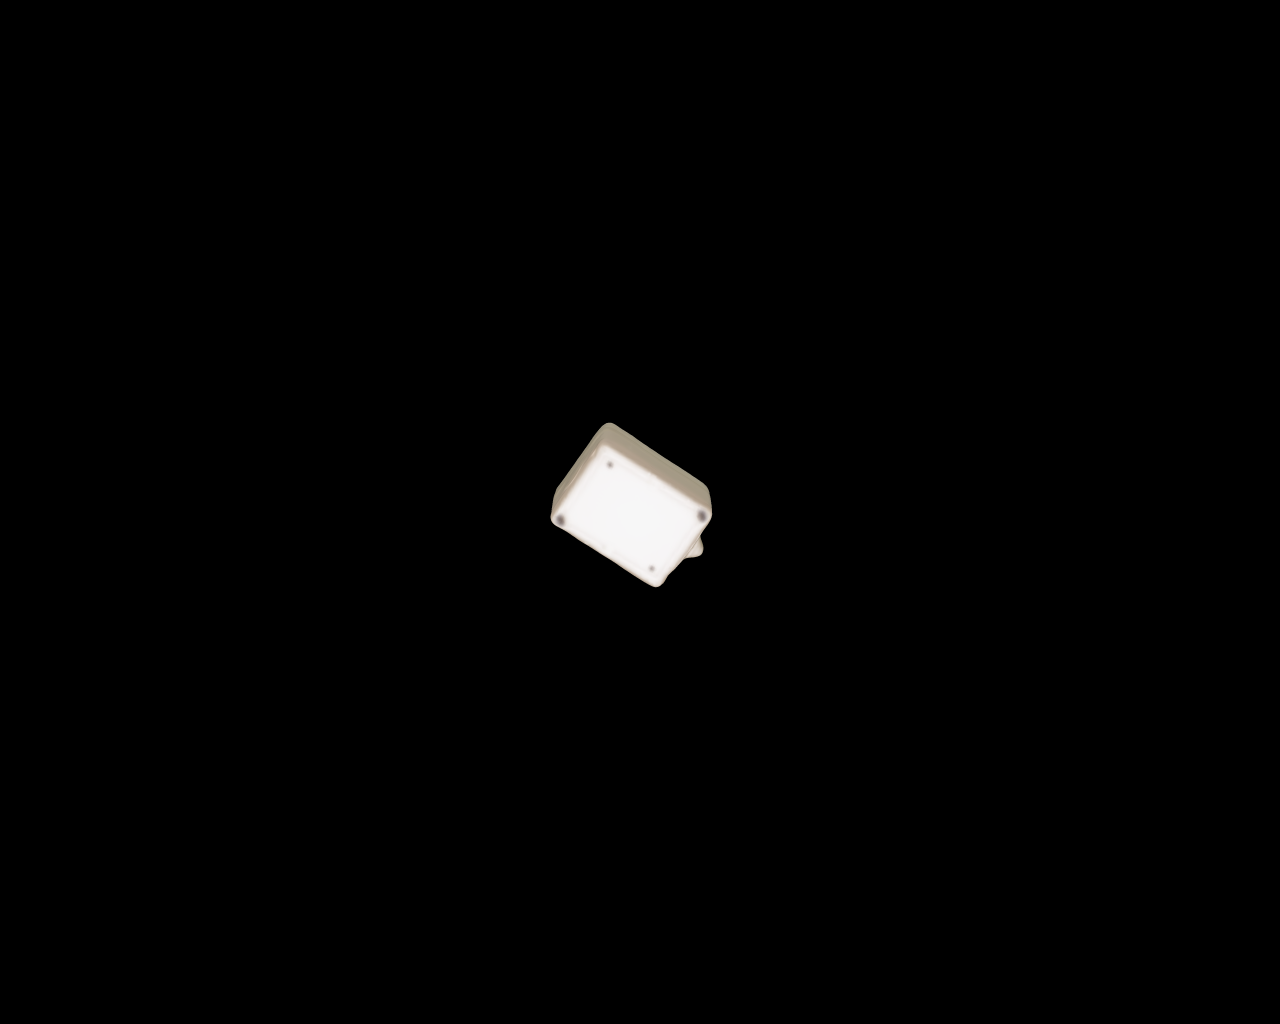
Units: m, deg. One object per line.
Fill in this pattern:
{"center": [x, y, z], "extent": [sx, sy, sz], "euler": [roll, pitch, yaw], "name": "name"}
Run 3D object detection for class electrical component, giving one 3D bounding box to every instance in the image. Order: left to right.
{"center": [0.001, -0.003, 0.650], "extent": [0.096, 0.061, 0.061], "euler": [33, 16, -11], "name": "electrical component"}
